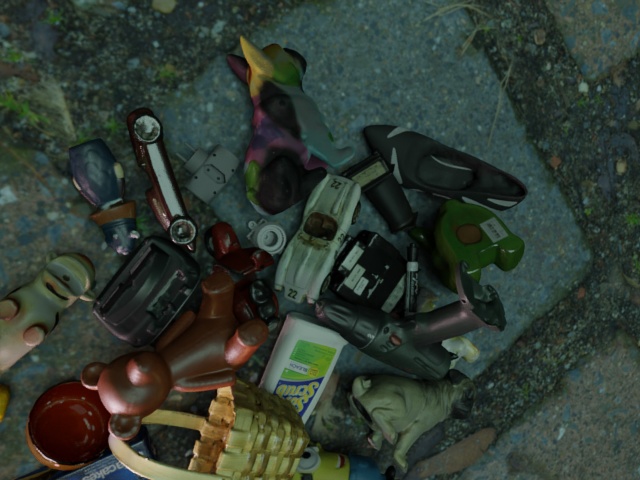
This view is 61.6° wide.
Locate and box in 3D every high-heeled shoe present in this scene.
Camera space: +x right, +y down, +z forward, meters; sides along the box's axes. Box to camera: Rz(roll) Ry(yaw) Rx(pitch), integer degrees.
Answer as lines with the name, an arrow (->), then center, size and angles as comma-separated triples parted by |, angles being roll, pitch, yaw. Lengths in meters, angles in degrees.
high-heeled shoe -> 0.190, -0.112, 0.817 | 0.248, 0.145, 0.086 | 24, 86, -20

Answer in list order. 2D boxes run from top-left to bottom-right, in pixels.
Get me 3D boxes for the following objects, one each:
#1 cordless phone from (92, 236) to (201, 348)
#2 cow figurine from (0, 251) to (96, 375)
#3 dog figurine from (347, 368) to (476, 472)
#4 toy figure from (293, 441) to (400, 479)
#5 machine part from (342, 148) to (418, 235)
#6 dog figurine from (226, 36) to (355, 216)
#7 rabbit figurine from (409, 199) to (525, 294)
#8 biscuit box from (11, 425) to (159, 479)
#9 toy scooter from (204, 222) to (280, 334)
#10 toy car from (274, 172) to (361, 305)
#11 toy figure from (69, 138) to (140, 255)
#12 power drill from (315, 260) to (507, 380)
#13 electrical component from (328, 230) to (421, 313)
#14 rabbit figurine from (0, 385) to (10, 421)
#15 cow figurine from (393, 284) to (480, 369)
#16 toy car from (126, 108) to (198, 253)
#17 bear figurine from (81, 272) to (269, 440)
cordless phone -> -0.203, 0.097, 0.755 | 0.184, 0.089, 0.146 | 41, 81, -29
cow figurine -> -0.363, 0.090, 0.681 | 0.195, 0.127, 0.085 | -41, 105, 4
dog figurine -> 0.153, 0.243, 0.864 | 0.190, 0.121, 0.172 | -35, 123, -19
toy figure -> 0.028, 0.369, 0.822 | 0.180, 0.082, 0.089 | 16, 76, -6
machine part -> 0.099, -0.070, 0.839 | 0.084, 0.039, 0.138 | -36, 111, 13
dog figurine -> -0.070, -0.166, 0.747 | 0.191, 0.108, 0.219 | -41, 102, -19
rabbit figurine -> 0.212, 0.024, 0.846 | 0.121, 0.170, 0.159 | -33, 63, -15
biscuit box -> -0.327, 0.328, 0.735 | 0.203, 0.059, 0.062 | -21, 101, -15
toy scooter -> -0.098, 0.061, 0.742 | 0.075, 0.135, 0.183 | -25, 102, -32
toy car -> -0.002, -0.002, 0.787 | 0.074, 0.056, 0.201 | 20, 77, 17
toy figure -> -0.281, -0.056, 0.715 | 0.058, 0.064, 0.154 | -38, 115, -51
power drill -> 0.136, 0.113, 0.754 | 0.232, 0.086, 0.207 | 37, 123, -25
electrical component -> 0.074, 0.051, 0.841 | 0.134, 0.058, 0.115 | 39, 80, -17
rabbit figurine -> -0.462, 0.215, 0.622 | 0.122, 0.173, 0.162 | -46, 111, -5
cow figurine -> 0.187, 0.158, 0.881 | 0.098, 0.068, 0.167 | -43, 103, -4
toy car -> -0.211, -0.076, 0.720 | 0.053, 0.089, 0.202 | -19, 102, -17
bear figurine -> -0.180, 0.141, 0.659 | 0.196, 0.131, 0.120 | -18, 59, -36
